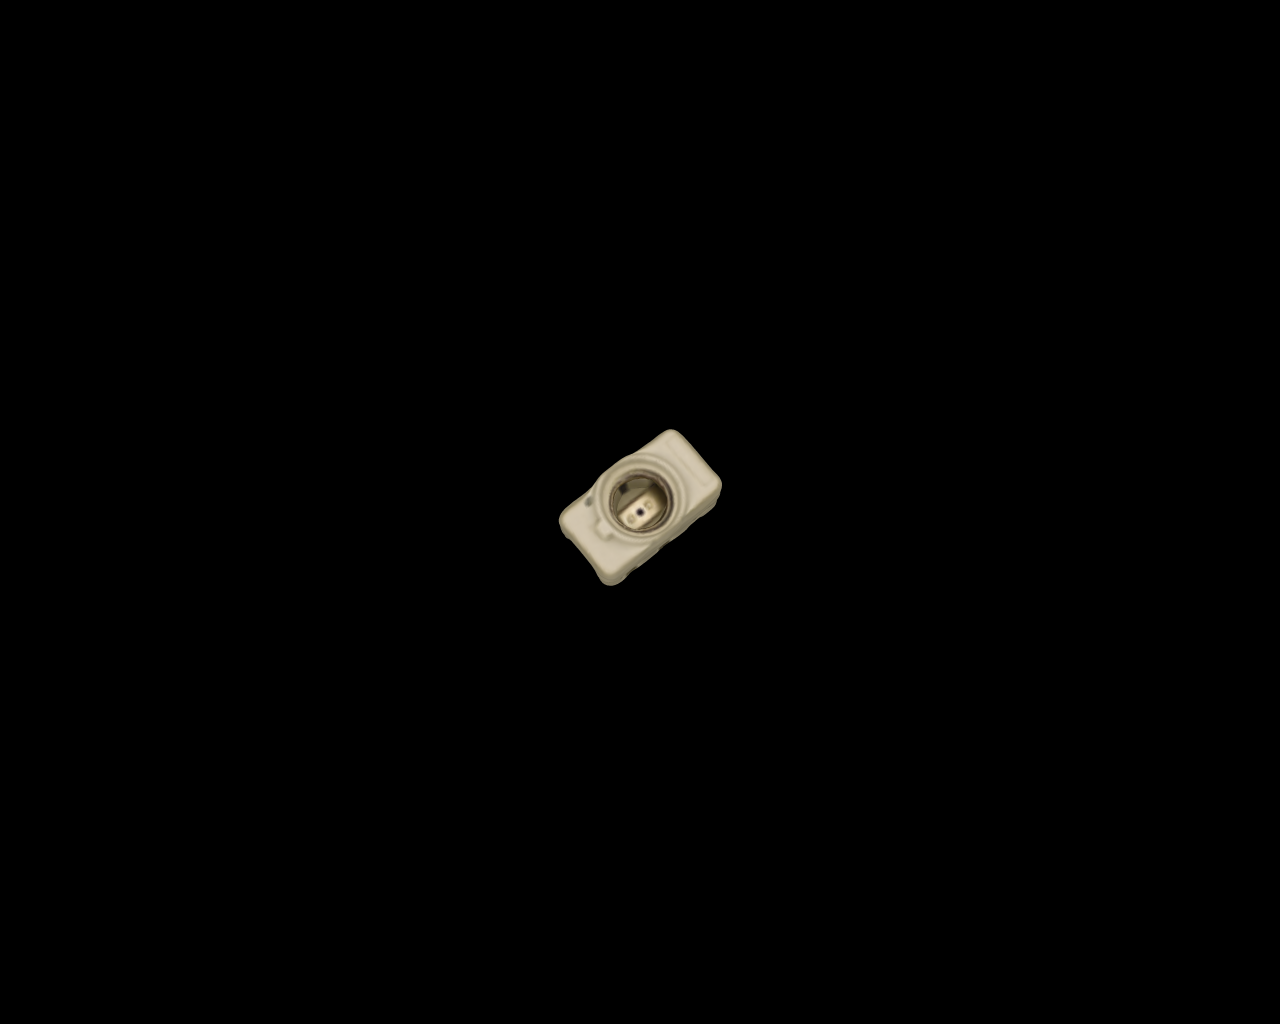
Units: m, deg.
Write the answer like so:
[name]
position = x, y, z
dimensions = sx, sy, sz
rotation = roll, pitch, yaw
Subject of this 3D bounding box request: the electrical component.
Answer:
[electrical component]
position = 0.001, -0.003, 0.650
dimensions = 0.089, 0.050, 0.055
rotation = -38, -9, -7
